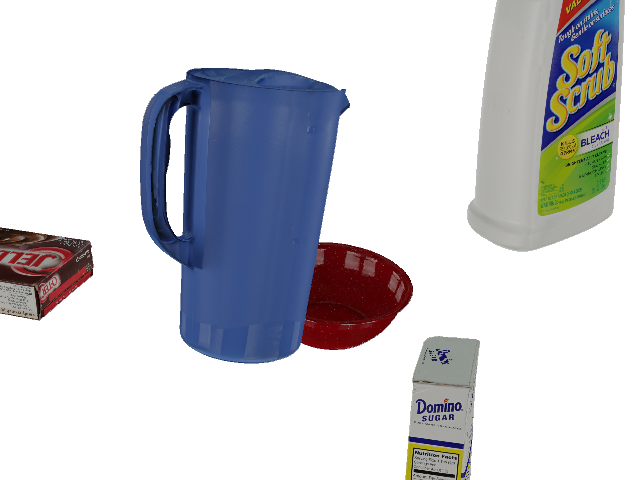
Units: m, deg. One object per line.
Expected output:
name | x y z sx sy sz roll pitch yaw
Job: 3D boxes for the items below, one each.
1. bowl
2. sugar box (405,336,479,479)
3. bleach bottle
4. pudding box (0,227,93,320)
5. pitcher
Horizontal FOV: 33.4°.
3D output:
bowl | 0.010 0.062 1.073 0.162 0.055 0.162 4 28 -2
sugar box | 0.082 0.164 0.746 0.048 0.176 0.093 3 14 11
bleach bottle | 0.146 -0.124 0.680 0.102 0.251 0.068 -19 32 -26
pudding box | -0.263 0.025 0.901 0.114 0.039 0.090 6 24 17
pitcher | -0.067 -0.024 0.906 0.149 0.243 0.145 9 14 8
